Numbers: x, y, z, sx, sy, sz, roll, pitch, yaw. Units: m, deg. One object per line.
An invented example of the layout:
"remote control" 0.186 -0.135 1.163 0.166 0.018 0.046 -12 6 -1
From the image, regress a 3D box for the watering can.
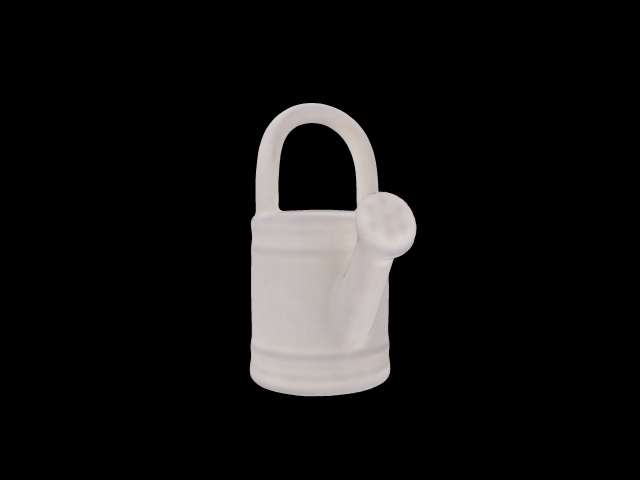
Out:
"watering can" 0.006 0.001 0.401 0.172 0.194 0.101 3 4 42
